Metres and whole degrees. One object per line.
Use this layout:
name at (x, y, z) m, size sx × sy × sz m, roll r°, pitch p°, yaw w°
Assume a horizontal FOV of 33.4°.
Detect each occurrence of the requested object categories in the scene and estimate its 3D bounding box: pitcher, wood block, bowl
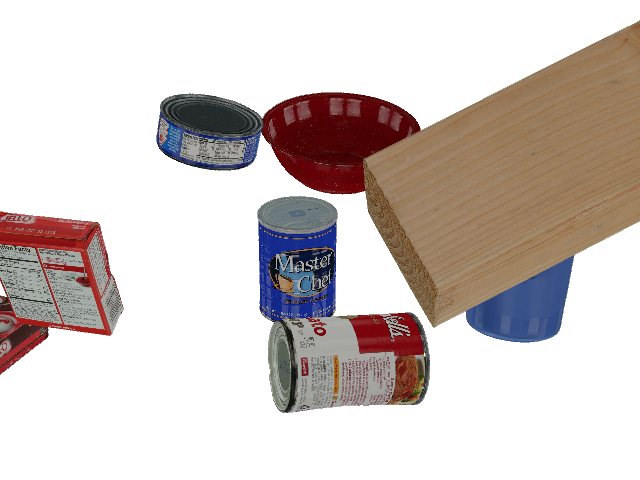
pitcher at (0.225, -0.012, 1.185) m, size 0.149 × 0.243 × 0.145 m, roll -7°, pitch 18°, yaw -34°
wood block at (0.137, -0.042, 0.639) m, size 0.206 × 0.091 × 0.090 m, roll -27°, pitch -19°, yaw -5°
bowl at (0.019, -0.093, 1.085) m, size 0.162 × 0.055 × 0.162 m, roll 2°, pitch 33°, yaw -2°

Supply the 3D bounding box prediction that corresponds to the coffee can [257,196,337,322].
coffee can at (-0.030, 0.026, 1.390) m, size 0.103 × 0.140 × 0.103 m, roll 0°, pitch 26°, yaw 0°

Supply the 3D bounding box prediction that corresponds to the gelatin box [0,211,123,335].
gelatin box at (-0.181, 0.023, 0.731) m, size 0.073 × 0.089 × 0.030 m, roll 6°, pitch 45°, yaw 12°

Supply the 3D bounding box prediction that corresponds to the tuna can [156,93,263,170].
tuna can at (-0.092, -0.090, 0.883) m, size 0.086 × 0.034 × 0.086 m, roll 10°, pitch 26°, yaw -5°

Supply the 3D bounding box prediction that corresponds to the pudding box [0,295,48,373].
pudding box at (-0.314, 0.081, 0.946) m, size 0.114 × 0.039 × 0.090 m, roll 8°, pitch 24°, yaw 20°

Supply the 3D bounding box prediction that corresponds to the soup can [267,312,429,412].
soup can at (0.019, 0.088, 0.769) m, size 0.102 × 0.068 × 0.069 m, roll -2°, pitch 0°, yaw -17°
